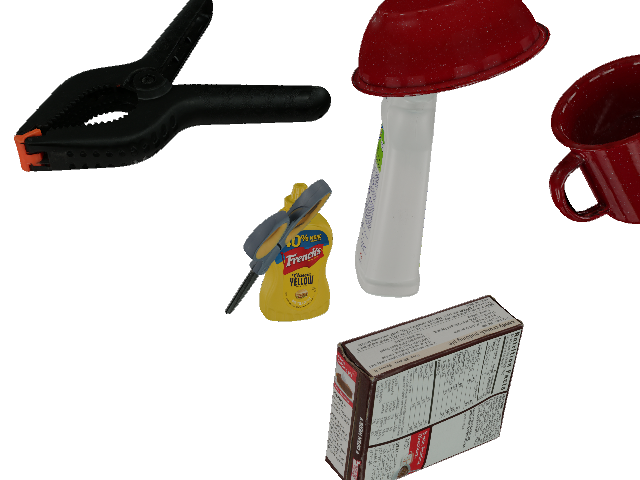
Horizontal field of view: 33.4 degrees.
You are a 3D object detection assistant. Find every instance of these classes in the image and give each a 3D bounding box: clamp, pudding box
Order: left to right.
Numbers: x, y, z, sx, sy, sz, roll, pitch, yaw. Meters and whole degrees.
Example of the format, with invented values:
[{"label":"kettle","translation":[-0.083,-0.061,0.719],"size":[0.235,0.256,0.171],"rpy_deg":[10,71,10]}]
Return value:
[{"label":"clamp","translation":[-0.109,-0.096,0.744],"size":[0.209,0.036,0.165],"rpy_deg":[-34,53,-29]},{"label":"pudding box","translation":[0.061,0.089,0.627],"size":[0.113,0.090,0.039],"rpy_deg":[-16,37,-30]}]

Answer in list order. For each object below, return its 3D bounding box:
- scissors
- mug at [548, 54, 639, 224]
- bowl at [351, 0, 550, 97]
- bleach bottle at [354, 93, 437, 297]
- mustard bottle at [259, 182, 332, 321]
[{"label":"scissors","translation":[-0.058,0.021,0.919],"size":[0.202,0.016,0.096],"rpy_deg":[-49,-12,36]},{"label":"mug","translation":[0.206,-0.058,0.723],"size":[0.117,0.081,0.093],"rpy_deg":[-41,34,-6]},{"label":"bowl","translation":[0.096,-0.170,0.847],"size":[0.162,0.055,0.162],"rpy_deg":[-14,24,6]},{"label":"bleach bottle","translation":[0.084,-0.072,1.118],"size":[0.068,0.251,0.102],"rpy_deg":[3,29,-7]},{"label":"mustard bottle","translation":[-0.031,0.013,1.444],"size":[0.096,0.192,0.058],"rpy_deg":[-5,26,-18]}]
